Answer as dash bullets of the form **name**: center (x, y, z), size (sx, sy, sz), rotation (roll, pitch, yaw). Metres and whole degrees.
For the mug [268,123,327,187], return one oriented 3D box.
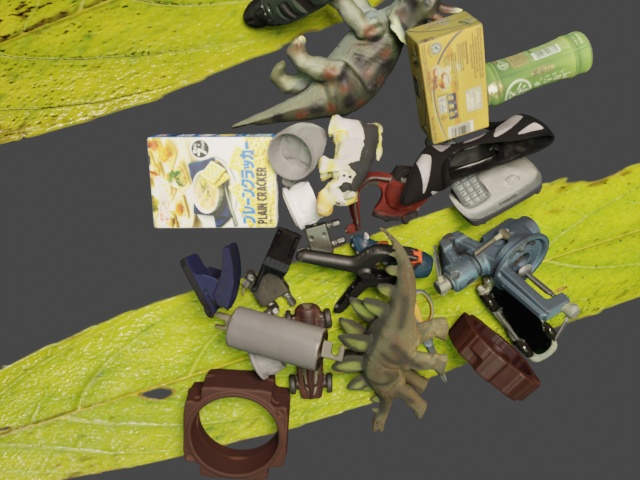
- **mug**: center (-0.030, -0.147, 0.909), size (0.081, 0.107, 0.109), rotation (21, 126, 14)

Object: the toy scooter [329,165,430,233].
- **toy scooter**: center (0.102, -0.070, 0.946), size (0.184, 0.075, 0.135), rotation (9, 103, 2)

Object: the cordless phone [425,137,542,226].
- **cordless phone**: center (0.279, -0.129, 0.936), size (0.147, 0.088, 0.184), rotation (-31, 83, 8)

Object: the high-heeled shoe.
- **high-heeled shoe**: center (0.250, -0.116, 0.852), size (0.249, 0.145, 0.086), rotation (-47, 140, -18)

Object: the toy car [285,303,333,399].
- **toy car**: center (-0.020, 0.218, 1.032), size (0.089, 0.053, 0.202), rotation (-2, 103, -3)

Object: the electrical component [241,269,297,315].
- **electrical component**: center (-0.100, 0.096, 1.003), size (0.078, 0.045, 0.102), rotation (-26, 103, 8)

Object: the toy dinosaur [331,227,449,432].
- **toy dinosaur**: center (0.128, 0.185, 0.966), size (0.199, 0.105, 0.470), rotation (10, 121, 1)

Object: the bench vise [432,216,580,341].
- **bench vise**: center (0.319, 0.058, 0.909), size (0.224, 0.241, 0.128), rotation (-23, 136, -20)

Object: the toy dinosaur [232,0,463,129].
- **toy dinosaur**: center (0.051, -0.285, 0.876), size (0.192, 0.131, 0.404), rotation (40, 107, -9)

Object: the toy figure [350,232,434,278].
- **toy figure**: center (0.128, 0.029, 0.976), size (0.154, 0.058, 0.064), rotation (15, 124, -6)

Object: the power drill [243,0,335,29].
- **power drill**: center (-0.020, -0.427, 0.819), size (0.086, 0.232, 0.207), rotation (37, 79, -35)

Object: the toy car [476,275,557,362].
- **toy car**: center (0.371, 0.141, 1.009), size (0.073, 0.056, 0.201), rotation (-38, 98, 3)

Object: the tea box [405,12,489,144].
- **tea box**: center (0.196, -0.244, 0.821), size (0.098, 0.068, 0.169), rotation (-17, 128, 0)

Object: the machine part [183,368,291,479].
- **machine part**: center (-0.161, 0.361, 1.050), size (0.201, 0.087, 0.201), rotation (4, 103, -1)

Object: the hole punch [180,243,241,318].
- **hole punch**: center (-0.176, 0.066, 0.956), size (0.092, 0.142, 0.115), rotation (-24, 95, -2)

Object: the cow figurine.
- **cow figurine**: center (0.047, -0.115, 0.880), size (0.098, 0.068, 0.167), rotation (11, 89, 3)

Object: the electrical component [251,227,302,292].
- **electrical component**: center (-0.078, 0.041, 0.953), size (0.048, 0.075, 0.119), rotation (22, 73, -4)

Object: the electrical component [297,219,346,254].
- **electrical component**: center (-0.002, -0.003, 0.990), size (0.094, 0.021, 0.063), rotation (-16, 103, 5)

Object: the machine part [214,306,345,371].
- **machine part**: center (-0.075, 0.174, 0.950), size (0.243, 0.079, 0.079), rotation (13, 104, 11)

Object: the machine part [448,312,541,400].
- **machine part**: center (0.310, 0.209, 0.970), size (0.179, 0.179, 0.056), rotation (38, 103, -9)
